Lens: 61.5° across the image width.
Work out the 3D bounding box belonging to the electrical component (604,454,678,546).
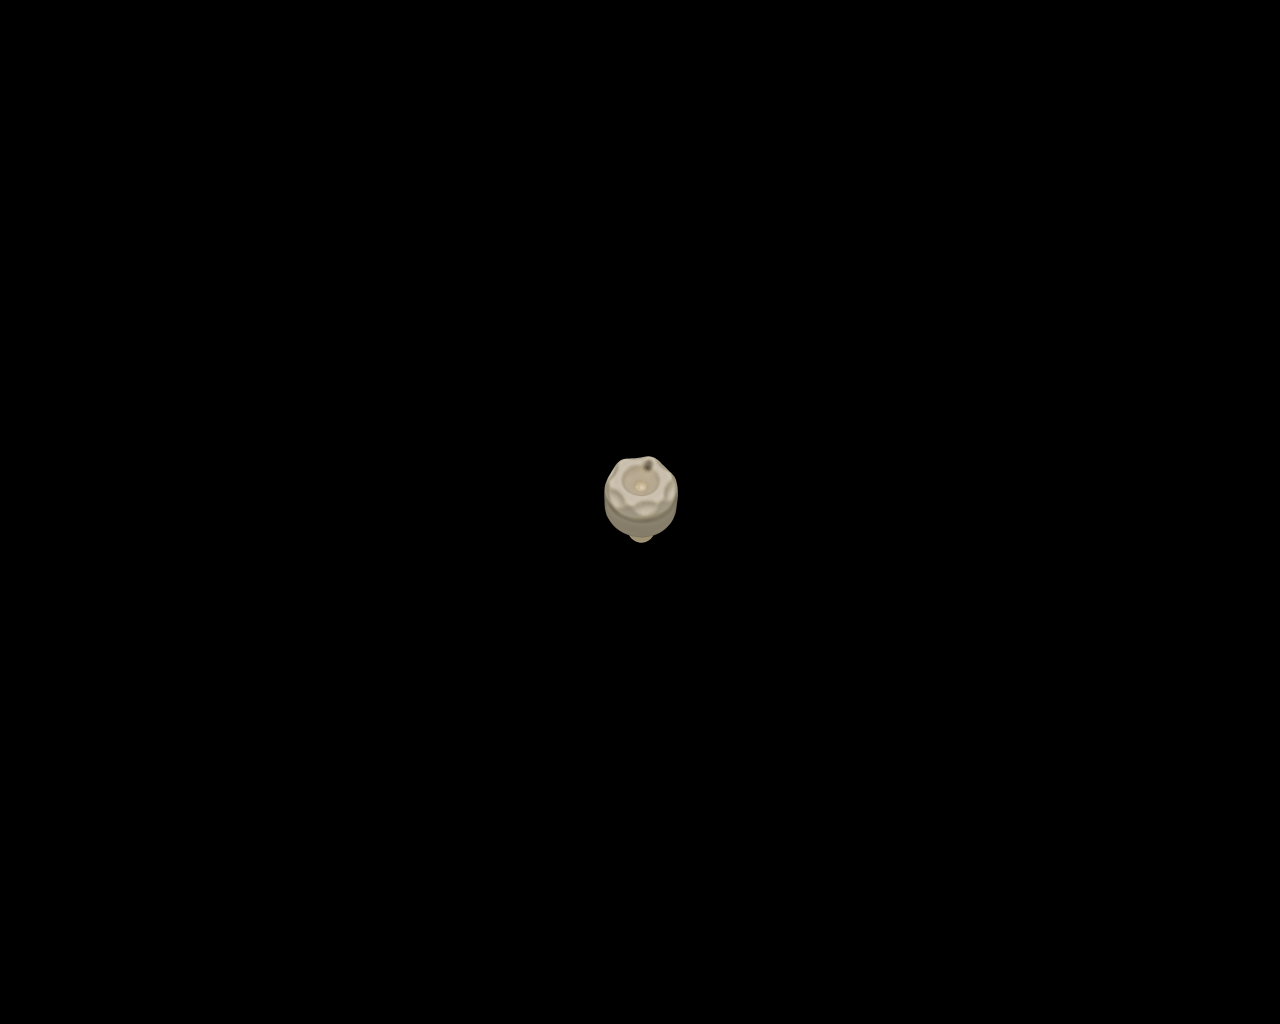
[{"bbox_3d":[0.001,-0.003,0.650,0.043,0.043,0.062,0,-33,0],"label":"electrical component"}]
